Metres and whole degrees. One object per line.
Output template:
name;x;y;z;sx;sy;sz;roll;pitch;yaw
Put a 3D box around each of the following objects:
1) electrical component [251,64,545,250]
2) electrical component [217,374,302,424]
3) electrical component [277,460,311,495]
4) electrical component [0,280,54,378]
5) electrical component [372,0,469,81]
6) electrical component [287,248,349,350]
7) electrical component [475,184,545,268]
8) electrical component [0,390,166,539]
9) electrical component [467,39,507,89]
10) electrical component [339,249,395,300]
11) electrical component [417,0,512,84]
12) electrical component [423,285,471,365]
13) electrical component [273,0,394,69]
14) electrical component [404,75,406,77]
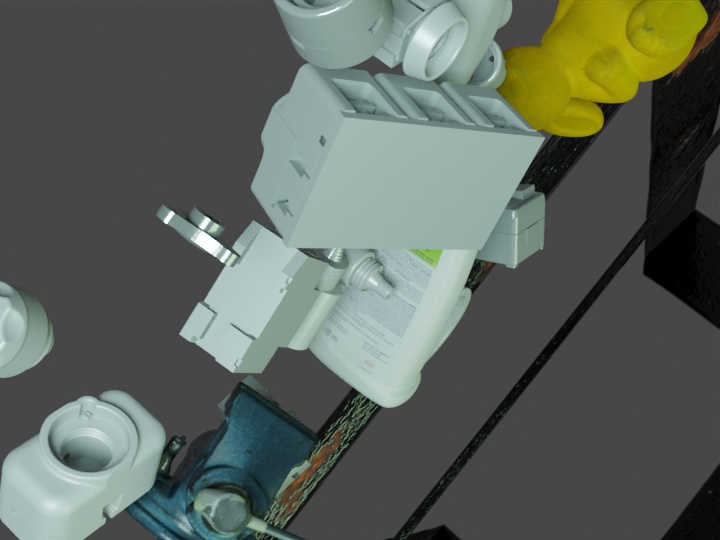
electrical component;0.021;-0.066;0.643;0.150;0.061;0.089;0;130;-37
electrical component;-0.080;0.122;0.864;0.048;0.055;0.066;-44;161;-22
electrical component;-0.080;0.172;0.969;0.047;0.055;0.055;-45;162;-8
electrical component;-0.164;0.029;0.498;0.043;0.043;0.062;-51;164;-2
electrical component;0.028;-0.141;0.618;0.066;0.055;0.048;-38;158;-37
electrical component;-0.036;0.013;0.782;0.081;0.043;0.043;-58;161;18
electrical component;0.112;-0.047;0.969;0.062;0.096;0.061;-29;124;-50
electrical component;-0.166;0.118;0.649;0.095;0.054;0.059;-34;156;-43
electrical component;0.085;-0.147;0.774;0.040;0.040;0.046;-55;168;11
electrical component;0.000;0.000;0.814;0.035;0.061;0.035;-45;161;-20
electrical component;0.072;-0.166;0.695;0.079;0.043;0.077;-37;157;-38
electrical component;0.048;0.043;1.015;0.108;0.060;0.108;-45;161;-20
electrical component;-0.015;-0.134;0.529;0.055;0.055;0.047;-50;159;-5
electrical component;0.038;-0.087;0.751;0.096;0.061;0.062;-47;163;15
